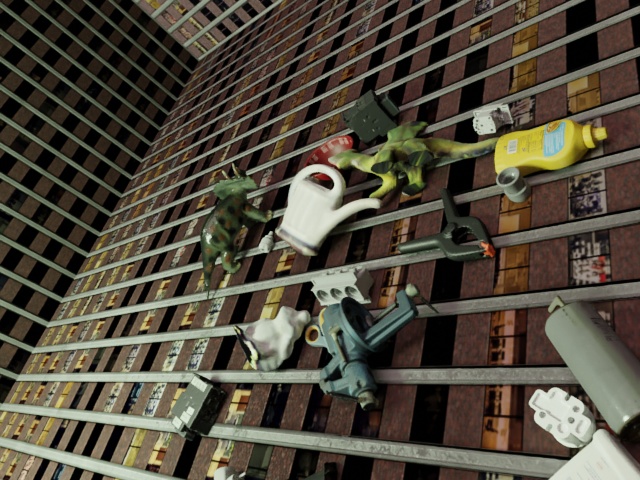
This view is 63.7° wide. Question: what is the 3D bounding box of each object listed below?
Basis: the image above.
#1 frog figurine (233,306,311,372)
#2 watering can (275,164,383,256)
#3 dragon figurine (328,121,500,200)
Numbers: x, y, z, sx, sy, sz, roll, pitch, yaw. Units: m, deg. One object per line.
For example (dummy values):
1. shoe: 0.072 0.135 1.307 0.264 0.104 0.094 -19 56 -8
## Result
1. frog figurine: -0.094 0.214 1.152 0.161 0.121 0.138 -22 15 -24
2. watering can: 0.004 -0.063 1.243 0.352 0.103 0.223 35 102 53
3. dragon figurine: 0.211 -0.220 1.210 0.408 0.120 0.249 -14 39 19
